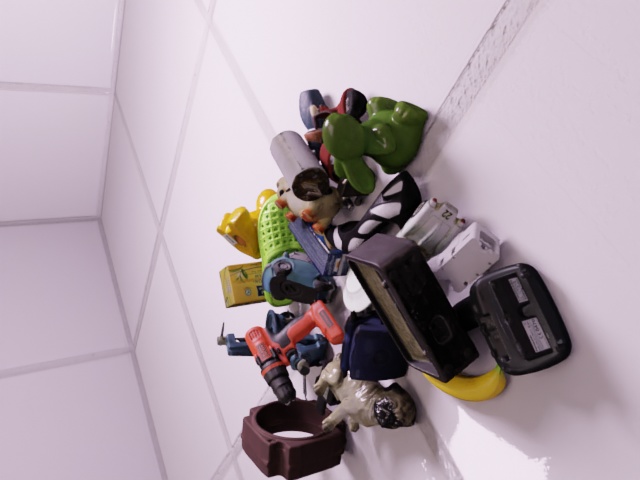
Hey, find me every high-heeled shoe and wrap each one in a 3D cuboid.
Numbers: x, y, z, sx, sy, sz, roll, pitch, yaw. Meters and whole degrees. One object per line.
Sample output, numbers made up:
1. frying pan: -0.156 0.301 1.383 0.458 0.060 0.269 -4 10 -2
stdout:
1. high-heeled shoe: 0.083 -0.054 0.988 0.249 0.086 0.145 7 110 47

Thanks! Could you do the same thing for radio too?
1. radio: 0.141 0.104 0.828 0.229 0.073 0.131 57 166 -14

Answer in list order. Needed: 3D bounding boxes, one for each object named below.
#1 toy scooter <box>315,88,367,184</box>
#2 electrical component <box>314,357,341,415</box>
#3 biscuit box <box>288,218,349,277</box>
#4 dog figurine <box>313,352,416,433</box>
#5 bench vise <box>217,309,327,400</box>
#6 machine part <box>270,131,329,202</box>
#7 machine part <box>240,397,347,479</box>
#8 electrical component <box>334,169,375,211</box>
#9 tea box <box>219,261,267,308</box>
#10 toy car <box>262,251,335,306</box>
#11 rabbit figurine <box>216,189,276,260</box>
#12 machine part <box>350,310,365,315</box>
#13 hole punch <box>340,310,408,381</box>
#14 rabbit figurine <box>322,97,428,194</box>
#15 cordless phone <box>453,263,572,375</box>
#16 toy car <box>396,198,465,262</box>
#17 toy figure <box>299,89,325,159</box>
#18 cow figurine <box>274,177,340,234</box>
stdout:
1. toy scooter: 0.032 -0.209 1.061 0.135 0.075 0.183 31 118 52
2. electrical component: 0.025 0.330 1.188 0.075 0.048 0.119 36 125 51
3. biscuit box: -0.002 -0.003 1.147 0.203 0.059 0.062 53 138 48
4. dog figurine: 0.096 0.285 1.040 0.190 0.121 0.172 -31 67 38
5. bench vise: -0.113 0.242 1.235 0.224 0.241 0.128 -111 28 -52
6. machine part: -0.043 -0.150 1.074 0.243 0.079 0.079 -121 38 -49
7. machine part: -0.059 0.431 1.194 0.202 0.201 0.087 19 109 56
8. electrical component: 0.065 -0.100 1.018 0.102 0.078 0.045 -65 35 37
9. tea box: -0.153 0.105 1.321 0.068 0.169 0.098 -31 70 56
10. toy car: -0.042 0.077 1.193 0.109 0.162 0.103 99 -175 -47
11. rabbit figurine: -0.140 -0.048 1.313 0.162 0.173 0.122 38 148 -10
12. machine part: 0.080 0.160 1.082 0.084 0.039 0.138 10 105 63
13. hole punch: 0.103 0.198 0.984 0.092 0.116 0.142 30 121 44
14. rabbit figurine: 0.071 -0.168 0.912 0.121 0.170 0.159 45 131 46
15. cordless phone: 0.254 0.127 0.775 0.184 0.089 0.146 124 131 -61
16. toy car: 0.156 0.009 0.881 0.073 0.056 0.201 36 135 -1
17. toy figure: -0.011 -0.239 1.141 0.058 0.064 0.154 -7 95 22
18. cow figurine: -0.029 -0.098 1.132 0.195 0.127 0.085 25 156 49
